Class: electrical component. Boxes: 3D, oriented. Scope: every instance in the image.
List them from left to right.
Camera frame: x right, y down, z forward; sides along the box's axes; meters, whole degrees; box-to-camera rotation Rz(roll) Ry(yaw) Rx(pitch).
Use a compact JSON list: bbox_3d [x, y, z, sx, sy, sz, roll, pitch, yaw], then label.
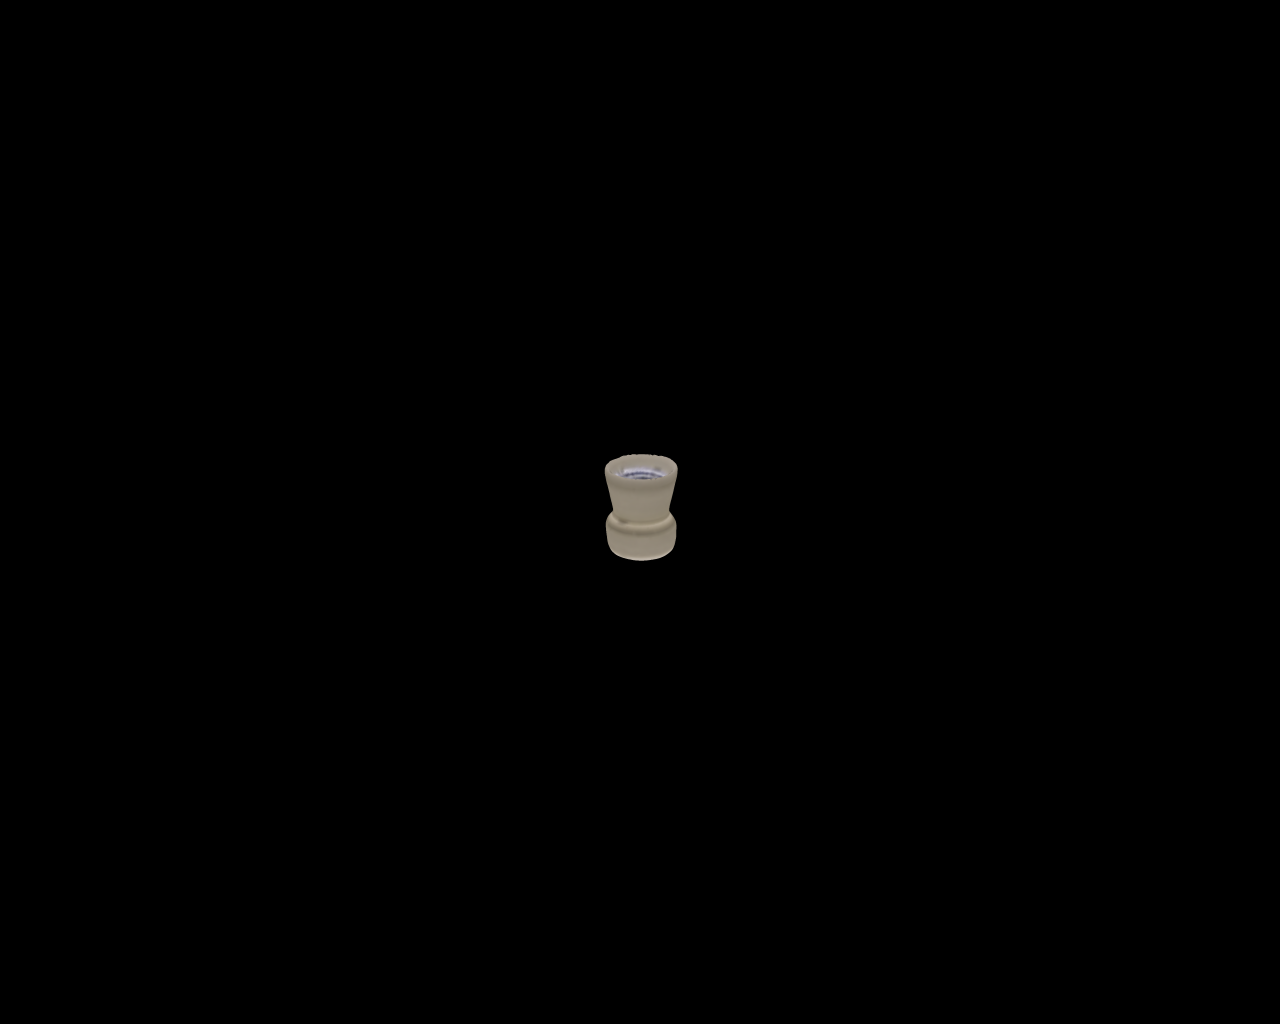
[{"bbox_3d":[0.001,-0.003,0.650,0.045,0.055,0.045,0,24,0],"label":"electrical component"}]
